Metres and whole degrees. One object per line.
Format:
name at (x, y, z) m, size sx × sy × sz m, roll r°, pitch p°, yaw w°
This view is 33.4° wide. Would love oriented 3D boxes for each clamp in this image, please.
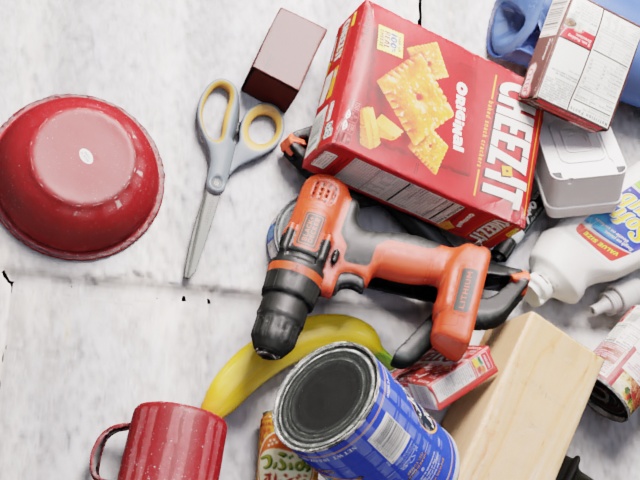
clamp at (0.064, -0.077, 1.057) m, size 0.209 × 0.036 × 0.164 m, roll 21°, pitch 67°, yaw -16°
clamp at (0.115, 0.051, 1.014) m, size 0.171 × 0.039 × 0.120 m, roll -17°, pitch 58°, yaw -24°

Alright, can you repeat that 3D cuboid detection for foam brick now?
foam brick at (-0.036, -0.177, 1.046) m, size 0.053 × 0.051 × 0.078 m, roll 27°, pitch 67°, yaw -7°

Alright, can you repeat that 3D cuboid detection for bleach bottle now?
bleach bottle at (0.308, -0.003, 1.103) m, size 0.250 × 0.068 × 0.102 m, roll -34°, pitch 86°, yaw -22°

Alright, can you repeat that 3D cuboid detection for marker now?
marker at (0.213, -0.022, 1.099) m, size 0.020 × 0.020 × 0.121 m, roll 42°, pitch 66°, yaw -3°

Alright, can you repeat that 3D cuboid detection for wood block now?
wood block at (0.169, 0.182, 0.984) m, size 0.090 × 0.091 × 0.206 m, roll 33°, pitch 66°, yaw -8°

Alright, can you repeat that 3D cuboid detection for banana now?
banana at (-0.023, 0.108, 0.969) m, size 0.197 × 0.037 × 0.070 m, roll -14°, pitch 68°, yaw -21°

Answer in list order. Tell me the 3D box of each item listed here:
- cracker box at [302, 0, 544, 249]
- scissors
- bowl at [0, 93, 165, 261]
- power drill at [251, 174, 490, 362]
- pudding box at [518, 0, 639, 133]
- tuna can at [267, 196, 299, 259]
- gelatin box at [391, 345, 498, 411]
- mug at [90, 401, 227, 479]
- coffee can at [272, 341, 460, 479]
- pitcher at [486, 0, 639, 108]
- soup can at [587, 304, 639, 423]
cracker box at (0.105, -0.109, 1.023) m, size 0.213 × 0.072 × 0.164 m, roll 22°, pitch 65°, yaw -17°
scissors at (-0.080, -0.058, 1.014) m, size 0.096 × 0.016 × 0.202 m, roll 4°, pitch 73°, yaw -17°
bowl at (-0.214, -0.066, 0.951) m, size 0.162 × 0.055 × 0.162 m, roll 5°, pitch 73°, yaw -17°
power drill at (0.046, 0.043, 0.942) m, size 0.187 × 0.057 × 0.184 m, roll 18°, pitch 65°, yaw 2°
pudding box at (0.254, -0.171, 1.036) m, size 0.090 × 0.039 × 0.113 m, roll 21°, pitch 89°, yaw -20°
tuna can at (-0.007, 0.001, 1.011) m, size 0.086 × 0.034 × 0.086 m, roll 5°, pitch 72°, yaw -17°
gelatin box at (0.108, 0.124, 0.981) m, size 0.073 × 0.089 × 0.030 m, roll -28°, pitch 99°, yaw -24°
mug at (-0.135, 0.184, 0.890) m, size 0.117 × 0.093 × 0.081 m, roll 4°, pitch 65°, yaw 13°
coffee can at (0.041, 0.166, 0.897) m, size 0.140 × 0.103 × 0.102 m, roll 48°, pitch 61°, yaw -36°
pitcher at (0.311, -0.224, 1.141) m, size 0.242 × 0.145 × 0.149 m, roll 19°, pitch 88°, yaw -16°
soup can at (0.306, 0.120, 1.055) m, size 0.068 × 0.069 × 0.102 m, roll 46°, pitch 72°, yaw -1°
